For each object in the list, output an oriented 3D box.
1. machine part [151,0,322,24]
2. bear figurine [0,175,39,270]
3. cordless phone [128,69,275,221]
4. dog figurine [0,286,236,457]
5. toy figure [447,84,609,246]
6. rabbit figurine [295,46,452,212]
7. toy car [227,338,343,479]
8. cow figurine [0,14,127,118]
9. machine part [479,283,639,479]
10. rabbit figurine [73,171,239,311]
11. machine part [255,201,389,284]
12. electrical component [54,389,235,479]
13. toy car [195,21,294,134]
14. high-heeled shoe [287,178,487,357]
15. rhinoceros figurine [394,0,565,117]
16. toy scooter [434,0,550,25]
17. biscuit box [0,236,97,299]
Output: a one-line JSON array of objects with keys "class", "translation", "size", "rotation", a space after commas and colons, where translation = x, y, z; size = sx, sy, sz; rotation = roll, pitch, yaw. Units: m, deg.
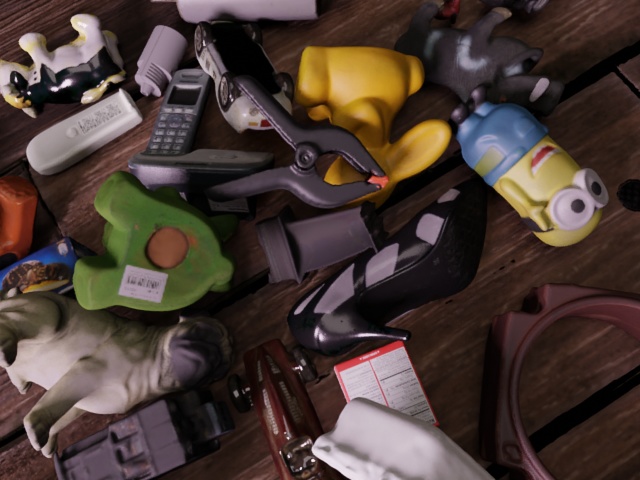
[{"class": "machine part", "translation": [-0.085, -0.305, 0.651], "size": [0.243, 0.079, 0.079], "rotation": [-1, 73, 5]}, {"class": "bear figurine", "translation": [-0.404, -0.042, 0.576], "size": [0.196, 0.132, 0.120], "rotation": [41, 51, 11]}, {"class": "cordless phone", "translation": [-0.119, -0.119, 0.601], "size": [0.147, 0.088, 0.184], "rotation": [3, 60, 6]}, {"class": "dog figurine", "translation": [-0.196, 0.091, 0.517], "size": [0.190, 0.121, 0.172], "rotation": [-25, 86, -29]}, {"class": "toy figure", "translation": [0.208, -0.074, 0.545], "size": [0.082, 0.089, 0.180], "rotation": [-46, 76, 9]}, {"class": "rabbit figurine", "translation": [0.051, -0.108, 0.577], "size": [0.162, 0.122, 0.173], "rotation": [5, 88, -3]}, {"class": "toy car", "translation": [-0.021, 0.192, 0.508], "size": [0.089, 0.053, 0.202], "rotation": [-24, 74, 1]}, {"class": "cow figurine", "translation": [-0.319, -0.193, 0.644], "size": [0.167, 0.068, 0.098], "rotation": [-23, 79, -1]}, {"class": "machine part", "translation": [0.254, 0.147, 0.481], "size": [0.201, 0.087, 0.201], "rotation": [9, 73, 8]}, {"class": "rabbit figurine", "translation": [-0.157, -0.002, 0.534], "size": [0.159, 0.170, 0.121], "rotation": [5, 95, -29]}, {"class": "machine part", "translation": [-0.001, -0.002, 0.545], "size": [0.139, 0.039, 0.084], "rotation": [-12, 88, 26]}, {"class": "electrical component", "translation": [-0.148, 0.184, 0.487], "size": [0.134, 0.115, 0.058], "rotation": [-25, 76, -1]}, {"class": "toy car", "translation": [-0.088, -0.189, 0.601], "size": [0.073, 0.056, 0.202], "rotation": [-8, 48, -23]}, {"class": "high-heeled shoe", "translation": [0.074, 0.022, 0.561], "size": [0.145, 0.086, 0.249], "rotation": [3, 43, 43]}, {"class": "rhinoceros figurine", "translation": [0.175, -0.194, 0.597], "size": [0.190, 0.073, 0.112], "rotation": [22, 75, 11]}, {"class": "toy scooter", "translation": [0.199, -0.309, 0.630], "size": [0.184, 0.075, 0.135], "rotation": [15, 76, 12]}, {"class": "biscuit box", "translation": [-0.330, 0.074, 0.563], "size": [0.203, 0.062, 0.059], "rotation": [-29, 71, -4]}]
